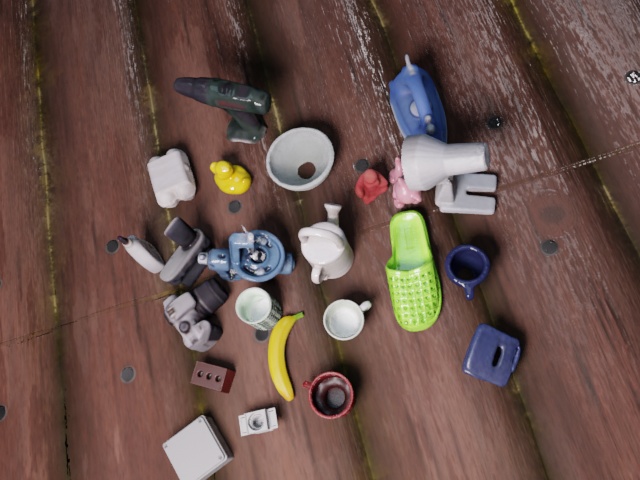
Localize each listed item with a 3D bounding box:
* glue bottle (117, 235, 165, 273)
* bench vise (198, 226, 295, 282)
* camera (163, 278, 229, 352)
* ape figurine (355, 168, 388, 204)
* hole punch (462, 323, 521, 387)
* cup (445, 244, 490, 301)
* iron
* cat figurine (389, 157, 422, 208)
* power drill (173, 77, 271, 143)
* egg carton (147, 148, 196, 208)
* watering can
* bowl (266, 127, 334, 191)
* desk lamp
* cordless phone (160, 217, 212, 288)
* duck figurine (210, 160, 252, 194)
[{"bbox_3d":[-0.427,0.022,1.346,0.037,0.173,0.078,-35,67,-2],"label":"glue bottle"},{"bbox_3d":[-0.176,0.041,1.261,0.207,0.220,0.121,-19,68,5],"label":"bench vise"},{"bbox_3d":[-0.272,0.159,1.303,0.137,0.101,0.143,-39,68,-3],"label":"camera"},{"bbox_3d":[0.118,-0.135,1.333,0.077,0.092,0.076,1,71,12],"label":"ape figurine"},{"bbox_3d":[0.348,0.232,1.153,0.101,0.091,0.109,18,75,17],"label":"hole punch"},{"bbox_3d":[0.312,0.078,1.214,0.091,0.095,0.118,-5,70,10],"label":"cup"},{"bbox_3d":[0.239,-0.303,1.341,0.118,0.142,0.258,-18,68,5],"label":"iron"},{"bbox_3d":[0.192,-0.129,1.301,0.067,0.118,0.127,-15,68,7],"label":"cat figurine"},{"bbox_3d":[-0.220,-0.322,1.408,0.229,0.209,0.075,7,72,14],"label":"power drill"},{"bbox_3d":[-0.375,-0.158,1.456,0.107,0.069,0.150,-24,67,3],"label":"egg carton"},{"bbox_3d":[0.009,0.004,1.250,0.101,0.194,0.173,-10,69,8],"label":"watering can"},{"bbox_3d":[-0.042,-0.185,1.394,0.167,0.075,0.167,-4,70,11],"label":"bowl"},{"bbox_3d":[0.283,-0.147,1.237,0.203,0.214,0.118,4,71,13],"label":"desk lamp"},{"bbox_3d":[-0.332,0.023,1.319,0.094,0.185,0.148,28,78,20],"label":"cordless phone"},{"bbox_3d":[-0.225,-0.163,1.417,0.104,0.086,0.077,23,77,19],"label":"duck figurine"}]
